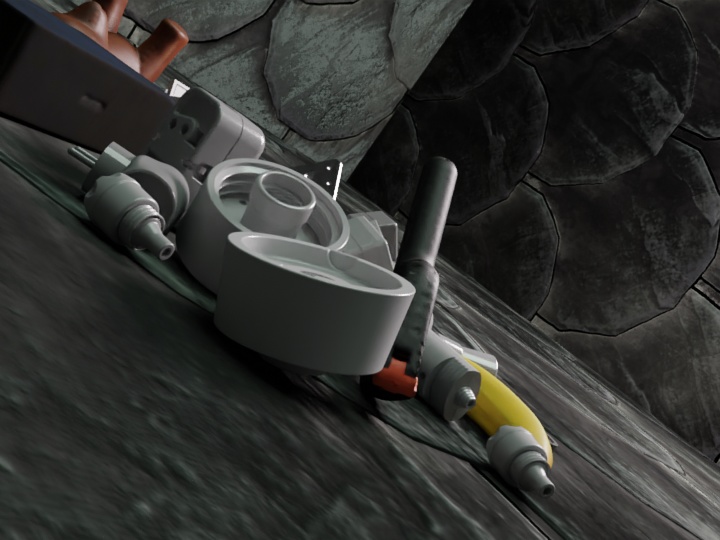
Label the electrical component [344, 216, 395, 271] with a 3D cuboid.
[{"bbox_3d":[0.000,0.000,0.896,0.096,0.061,0.061,-127,-160,-67],"label":"electrical component"}]

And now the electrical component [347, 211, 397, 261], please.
[{"bbox_3d":[-0.006,-0.009,1.061,0.076,0.083,0.047,-7,21,-17],"label":"electrical component"}]

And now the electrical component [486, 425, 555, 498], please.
[{"bbox_3d":[0.110,0.131,0.718,0.035,0.035,0.061,32,8,-29],"label":"electrical component"}]

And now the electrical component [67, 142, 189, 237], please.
[{"bbox_3d":[-0.149,-0.055,0.682,0.079,0.043,0.077,34,6,-7],"label":"electrical component"}]

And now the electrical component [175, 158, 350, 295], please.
[{"bbox_3d":[-0.058,-0.029,0.697,0.108,0.060,0.108,20,33,-14],"label":"electrical component"}]

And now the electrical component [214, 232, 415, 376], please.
[{"bbox_3d":[-0.029,0.024,0.598,0.108,0.060,0.108,16,9,-3],"label":"electrical component"}]

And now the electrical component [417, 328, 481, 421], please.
[{"bbox_3d":[0.060,0.079,0.807,0.043,0.043,0.081,31,7,-42],"label":"electrical component"}]

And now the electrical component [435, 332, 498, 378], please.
[{"bbox_3d":[0.082,0.082,0.943,0.065,0.044,0.044,28,8,-21],"label":"electrical component"}]

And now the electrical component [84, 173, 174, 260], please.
[{"bbox_3d":[-0.129,-0.028,0.617,0.061,0.035,0.035,41,7,27],"label":"electrical component"}]

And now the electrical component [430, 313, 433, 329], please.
[{"bbox_3d":[0.031,0.041,0.957,0.055,0.048,0.066,22,12,-36],"label":"electrical component"}]

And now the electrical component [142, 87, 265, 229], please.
[{"bbox_3d":[-0.117,-0.076,0.785,0.059,0.095,0.054,29,8,-48],"label":"electrical component"}]

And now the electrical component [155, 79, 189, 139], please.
[{"bbox_3d":[-0.176,-0.137,1.109,0.063,0.078,0.121,12,-8,32],"label":"electrical component"}]
